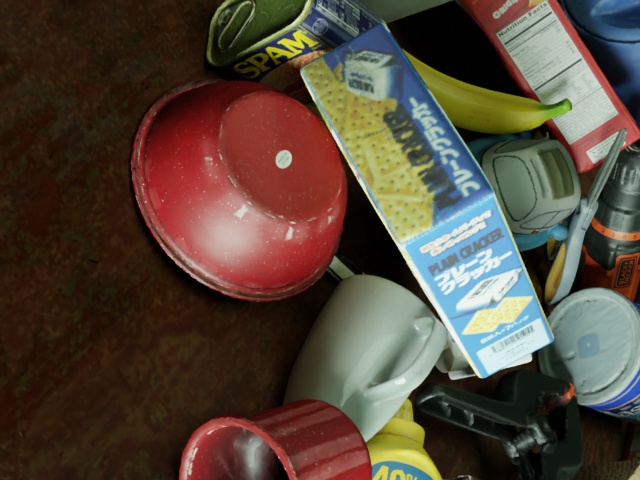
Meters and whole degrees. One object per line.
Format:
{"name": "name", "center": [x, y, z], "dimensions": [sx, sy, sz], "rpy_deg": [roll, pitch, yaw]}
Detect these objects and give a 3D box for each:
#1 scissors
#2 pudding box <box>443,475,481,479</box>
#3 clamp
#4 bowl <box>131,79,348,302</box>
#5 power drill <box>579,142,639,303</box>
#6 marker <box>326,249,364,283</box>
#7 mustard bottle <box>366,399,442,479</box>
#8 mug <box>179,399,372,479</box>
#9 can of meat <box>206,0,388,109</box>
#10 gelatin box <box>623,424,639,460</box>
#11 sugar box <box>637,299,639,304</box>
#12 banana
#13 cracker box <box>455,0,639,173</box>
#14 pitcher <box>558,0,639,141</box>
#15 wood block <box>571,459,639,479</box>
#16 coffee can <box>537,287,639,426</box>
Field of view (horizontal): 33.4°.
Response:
{"name": "scissors", "center": [0.227, -0.032, 0.927], "dimensions": [0.016, 0.202, 0.096], "rpy_deg": [9, 35, -2]}
{"name": "pudding box", "center": [0.125, 0.239, 0.785], "dimensions": [0.089, 0.039, 0.113], "rpy_deg": [26, 56, -37]}
{"name": "clamp", "center": [0.151, 0.146, 0.815], "dimensions": [0.164, 0.036, 0.209], "rpy_deg": [54, 30, -1]}
{"name": "bowl", "center": [-0.038, -0.044, 0.695], "dimensions": [0.161, 0.055, 0.162], "rpy_deg": [15, 62, -29]}
{"name": "power drill", "center": [0.333, -0.014, 0.982], "dimensions": [0.187, 0.184, 0.057], "rpy_deg": [-6, 37, -14]}
{"name": "marker", "center": [-0.005, 0.001, 0.761], "dimensions": [0.121, 0.020, 0.020], "rpy_deg": [44, 47, -25]}
{"name": "mustard bottle", "center": [0.041, 0.193, 0.701], "dimensions": [0.096, 0.058, 0.191], "rpy_deg": [26, 55, -24]}
{"name": "mug", "center": [-0.022, 0.153, 0.634], "dimensions": [0.081, 0.093, 0.117], "rpy_deg": [-8, 95, -53]}
{"name": "can of meat", "center": [-0.015, -0.140, 0.748], "dimensions": [0.083, 0.102, 0.057], "rpy_deg": [27, 55, -40]}
{"name": "gelatin box", "center": [0.324, 0.220, 1.010], "dimensions": [0.089, 0.030, 0.073], "rpy_deg": [50, 45, -20]}
{"name": "sugar box", "center": [0.370, 0.121, 1.074], "dimensions": [0.093, 0.048, 0.176], "rpy_deg": [-18, 90, -28]}
{"name": "banana", "center": [0.103, -0.128, 0.877], "dimensions": [0.197, 0.070, 0.037], "rpy_deg": [18, 49, -6]}
{"name": "cracker box", "center": [0.185, -0.178, 0.950], "dimensions": [0.213, 0.072, 0.164], "rpy_deg": [51, 13, -18]}
{"name": "pitcher", "center": [0.325, -0.190, 1.040], "dimensions": [0.149, 0.145, 0.242], "rpy_deg": [56, 5, 28]}
{"name": "wood block", "center": [0.248, 0.291, 0.856], "dimensions": [0.090, 0.091, 0.206], "rpy_deg": [-34, 100, -47]}
{"name": "coffee can", "center": [0.276, 0.110, 0.951], "dimensions": [0.140, 0.103, 0.103], "rpy_deg": [23, 58, -39]}
